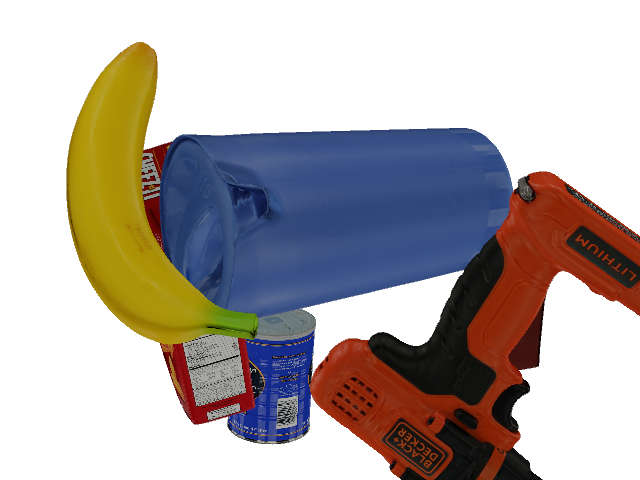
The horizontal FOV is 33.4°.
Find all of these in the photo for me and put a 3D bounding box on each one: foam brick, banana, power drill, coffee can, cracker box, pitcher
[{"bbox_3d":[0.173,0.078,1.002,0.051,0.078,0.053,-7,18,-28],"label":"foam brick"},{"bbox_3d":[-0.092,-0.020,0.532,0.069,0.198,0.037,-13,-33,-17],"label":"banana"},{"bbox_3d":[0.114,0.072,0.584,0.184,0.188,0.057,37,14,-3],"label":"power drill"},{"bbox_3d":[-0.060,0.160,1.289,0.103,0.140,0.103,3,17,-1],"label":"coffee can"},{"bbox_3d":[-0.123,0.042,0.980,0.072,0.164,0.214,-17,-41,-11],"label":"cracker box"},{"bbox_3d":[0.010,-0.017,0.778,0.242,0.145,0.149,-8,34,-27],"label":"pitcher"}]
